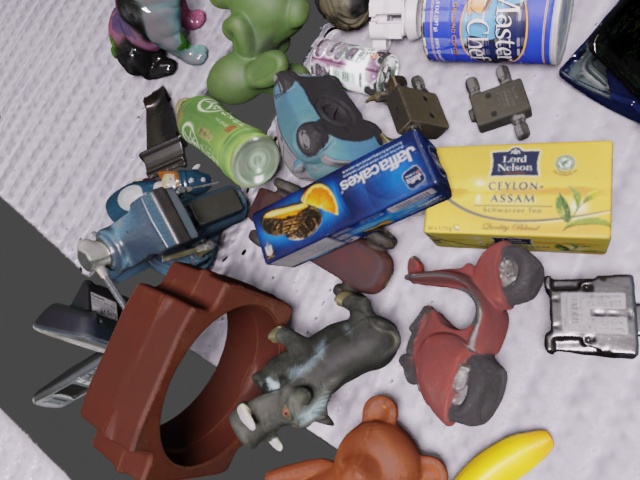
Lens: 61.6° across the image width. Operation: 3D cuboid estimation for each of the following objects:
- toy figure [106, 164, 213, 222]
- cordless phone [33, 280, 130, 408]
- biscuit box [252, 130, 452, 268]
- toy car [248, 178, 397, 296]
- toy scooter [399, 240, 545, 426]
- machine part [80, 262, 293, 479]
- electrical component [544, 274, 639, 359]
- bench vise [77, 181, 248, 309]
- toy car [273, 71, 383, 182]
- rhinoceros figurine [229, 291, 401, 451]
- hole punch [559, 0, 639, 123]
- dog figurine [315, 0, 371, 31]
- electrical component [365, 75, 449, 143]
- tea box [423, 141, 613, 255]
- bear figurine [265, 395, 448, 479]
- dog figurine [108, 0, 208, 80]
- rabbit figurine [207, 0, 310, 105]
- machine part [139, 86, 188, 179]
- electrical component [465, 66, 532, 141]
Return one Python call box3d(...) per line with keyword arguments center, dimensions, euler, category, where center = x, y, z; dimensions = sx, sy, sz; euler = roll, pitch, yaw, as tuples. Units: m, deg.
box3d(center=(-0.224, -0.061, 0.748), dimensions=(0.155, 0.058, 0.064), euler=(-17, 107, 17), category="toy figure")
box3d(center=(-0.309, 0.146, 0.668), dimensions=(0.184, 0.146, 0.089), euler=(-35, 56, 8), category="cordless phone")
box3d(center=(0.029, -0.036, 0.551), dimensions=(0.203, 0.059, 0.063), euler=(-25, 73, 24), category="biscuit box")
box3d(center=(-0.001, -0.002, 0.628), dimensions=(0.202, 0.053, 0.089), euler=(30, 102, 29), category="toy car")
box3d(center=(0.128, 0.080, 0.530), dimensions=(0.135, 0.075, 0.183), euler=(20, 89, 41), category="toy scooter")
box3d(center=(-0.126, 0.134, 0.558), dimensions=(0.087, 0.200, 0.201), euler=(17, 82, 30), category="machine part")
box3d(center=(0.267, 0.071, 0.487), dimensions=(0.119, 0.047, 0.075), euler=(1, 75, 26), category="electrical component")
box3d(center=(-0.207, 0.009, 0.657), dimensions=(0.241, 0.224, 0.128), euler=(-27, 102, 43), category="bench vise")
box3d(center=(-0.006, -0.123, 0.640), dimensions=(0.162, 0.109, 0.103), euler=(58, 136, 25), category="toy car")
box3d(center=(-0.005, 0.137, 0.545), dimensions=(0.190, 0.073, 0.112), euler=(-33, 40, -3), category="rhinoceros figurine")
box3d(center=(0.320, -0.184, 0.530), dimensions=(0.116, 0.092, 0.142), euler=(41, 90, -2), category="hole punch")
box3d(center=(0.013, -0.379, 0.701), dimensions=(0.173, 0.121, 0.190), euler=(21, 85, 28), category="dog figurine")
box3d(center=(0.101, -0.144, 0.620), dimensions=(0.045, 0.078, 0.102), euler=(-42, 60, 47), category="electrical component")
box3d(center=(0.198, -0.041, 0.541), dimensions=(0.170, 0.068, 0.098), euler=(1, 76, 26), category="tea box")
box3d(center=(0.012, 0.246, 0.505), dimensions=(0.196, 0.132, 0.120), euler=(-42, 68, 14), category="bear figurine")
box3d(center=(-0.267, -0.340, 0.762), dimensions=(0.192, 0.219, 0.108), euler=(-9, 67, 21), category="dog figurine")
box3d(center=(-0.083, -0.256, 0.730), dimensions=(0.159, 0.121, 0.170), euler=(35, 109, 22), category="rabbit figurine")
box3d(center=(-0.234, -0.157, 0.792), dimensions=(0.084, 0.039, 0.139), euler=(-21, 68, 23), category="machine part")
box3d(center=(0.199, -0.148, 0.600), dimensions=(0.063, 0.021, 0.094), euler=(-18, 68, 19), category="electrical component")
